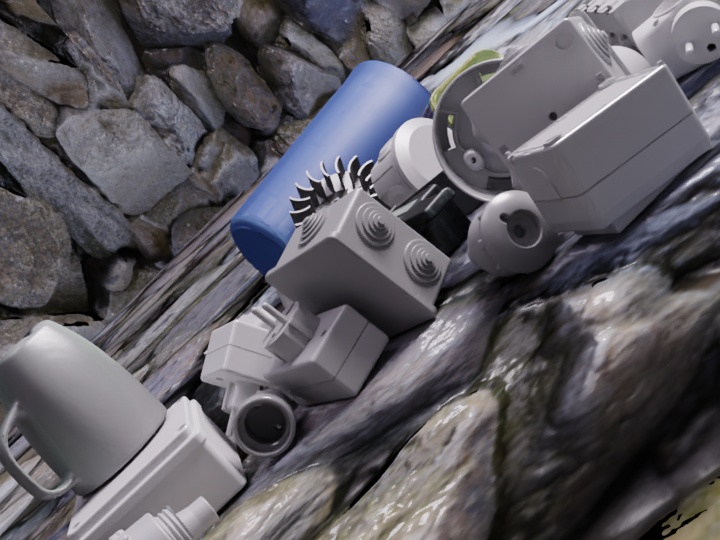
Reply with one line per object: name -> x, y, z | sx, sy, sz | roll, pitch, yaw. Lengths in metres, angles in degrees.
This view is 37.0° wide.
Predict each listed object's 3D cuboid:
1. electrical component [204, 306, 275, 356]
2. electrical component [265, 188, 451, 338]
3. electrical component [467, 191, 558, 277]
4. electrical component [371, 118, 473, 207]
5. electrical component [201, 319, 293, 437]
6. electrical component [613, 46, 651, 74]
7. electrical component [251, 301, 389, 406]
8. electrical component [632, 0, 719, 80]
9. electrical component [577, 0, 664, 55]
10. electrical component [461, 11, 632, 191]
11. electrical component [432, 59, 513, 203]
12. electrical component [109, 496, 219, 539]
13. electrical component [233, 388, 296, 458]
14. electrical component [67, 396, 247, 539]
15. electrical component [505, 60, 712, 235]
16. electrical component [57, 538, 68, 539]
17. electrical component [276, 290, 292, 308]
electrical component -> -0.085, 0.067, 0.884 | 0.055, 0.050, 0.089 | -46, 11, -15
electrical component -> 0.000, 0.000, 0.713 | 0.100, 0.100, 0.048 | -30, 29, 51
electrical component -> 0.083, -0.017, 0.627 | 0.048, 0.048, 0.062 | -46, 4, -21
electrical component -> 0.053, -0.084, 0.915 | 0.051, 0.080, 0.080 | -39, 9, 50
electrical component -> -0.076, 0.084, 0.764 | 0.047, 0.066, 0.076 | -26, 48, 58
electrical component -> 0.162, -0.114, 0.705 | 0.047, 0.055, 0.055 | -45, 10, -36
electrical component -> -0.038, 0.046, 0.704 | 0.047, 0.076, 0.083 | -58, 16, -25
electrical component -> 0.218, -0.155, 0.689 | 0.077, 0.044, 0.079 | -37, 11, 28
electrical component -> 0.207, -0.184, 0.797 | 0.079, 0.063, 0.121 | -41, 10, 10
electrical component -> 0.122, -0.096, 0.655 | 0.100, 0.099, 0.048 | -37, -1, 25
electrical component -> 0.101, -0.099, 0.759 | 0.099, 0.099, 0.064 | -40, 4, 14
electrical component -> -0.111, 0.158, 0.627 | 0.062, 0.048, 0.048 | -38, 8, -19
electrical component -> -0.061, 0.098, 0.702 | 0.040, 0.040, 0.046 | -42, 4, 2
electrical component -> -0.136, 0.148, 0.722 | 0.109, 0.056, 0.109 | -43, 10, -5
electrical component -> 0.140, -0.065, 0.579 | 0.096, 0.061, 0.062 | -36, 9, -12
electrical component -> -0.199, 0.215, 0.720 | 0.062, 0.048, 0.048 | -54, 14, -23
electrical component -> -0.019, 0.014, 0.889 | 0.099, 0.064, 0.099 | -35, -1, -1
